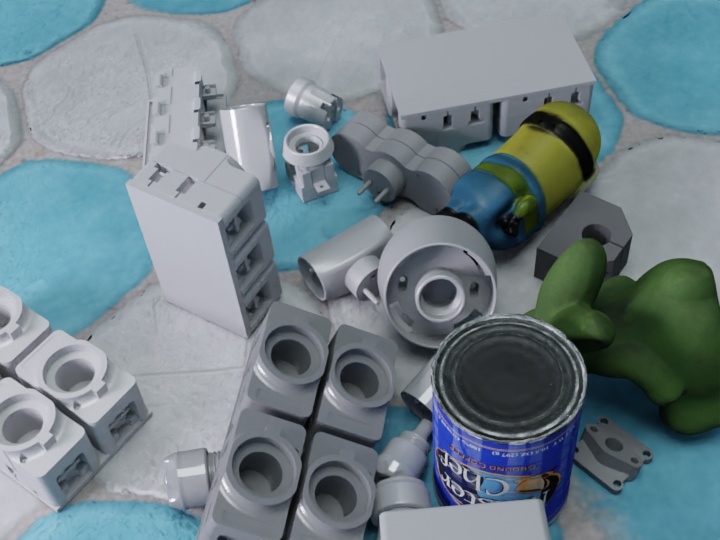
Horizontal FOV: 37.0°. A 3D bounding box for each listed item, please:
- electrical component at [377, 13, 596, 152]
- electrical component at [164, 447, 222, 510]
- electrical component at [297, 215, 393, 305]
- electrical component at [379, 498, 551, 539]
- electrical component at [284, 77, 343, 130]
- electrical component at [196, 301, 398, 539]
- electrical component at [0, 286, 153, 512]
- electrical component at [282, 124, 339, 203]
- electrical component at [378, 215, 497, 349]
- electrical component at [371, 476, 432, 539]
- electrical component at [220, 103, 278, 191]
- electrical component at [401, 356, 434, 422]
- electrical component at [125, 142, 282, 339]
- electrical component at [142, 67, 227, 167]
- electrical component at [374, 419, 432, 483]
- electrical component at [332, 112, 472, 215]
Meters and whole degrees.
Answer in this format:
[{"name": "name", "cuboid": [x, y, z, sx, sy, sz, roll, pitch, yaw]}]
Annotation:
[{"name": "electrical component", "cuboid": [0.120, -0.178, 1.044, 0.186, 0.060, 0.105, -11, 51, -4]}, {"name": "electrical component", "cuboid": [-0.113, 0.153, 0.800, 0.062, 0.043, 0.043, -9, 50, -4]}, {"name": "electrical component", "cuboid": [0.000, 0.000, 0.918, 0.077, 0.043, 0.079, -31, 55, -19]}, {"name": "electrical component", "cuboid": [0.069, 0.202, 0.704, 0.109, 0.108, 0.056, -5, 48, 0]}, {"name": "electrical component", "cuboid": [-0.045, -0.163, 1.059, 0.046, 0.040, 0.040, 28, 58, 17]}, {"name": "electrical component", "cuboid": [-0.041, 0.122, 0.786, 0.105, 0.060, 0.186, 19, 51, -9]}, {"name": "electrical component", "cuboid": [-0.274, 0.091, 0.853, 0.186, 0.060, 0.105, 28, 58, 24]}, {"name": "electrical component", "cuboid": [-0.047, -0.101, 0.997, 0.048, 0.055, 0.066, -21, 52, -12]}, {"name": "electrical component", "cuboid": [0.064, 0.012, 0.872, 0.099, 0.099, 0.064, -4, 19, 2]}, {"name": "electrical component", "cuboid": [0.030, 0.181, 0.765, 0.045, 0.045, 0.055, -5, 50, 0]}, {"name": "electrical component", "cuboid": [-0.103, -0.116, 1.007, 0.044, 0.077, 0.079, -8, 14, -3]}, {"name": "electrical component", "cuboid": [0.074, 0.080, 0.837, 0.043, 0.043, 0.081, 34, 70, 28]}, {"name": "electrical component", "cuboid": [-0.121, -0.025, 0.878, 0.089, 0.150, 0.061, 23, 57, 21]}, {"name": "electrical component", "cuboid": [-0.170, -0.134, 1.028, 0.079, 0.063, 0.121, -6, 50, 0]}, {"name": "electrical component", "cuboid": [0.036, 0.137, 0.807, 0.035, 0.035, 0.061, 24, 54, 22]}, {"name": "electrical component", "cuboid": [0.028, -0.088, 0.982, 0.138, 0.052, 0.073, 28, 58, 25]}]
